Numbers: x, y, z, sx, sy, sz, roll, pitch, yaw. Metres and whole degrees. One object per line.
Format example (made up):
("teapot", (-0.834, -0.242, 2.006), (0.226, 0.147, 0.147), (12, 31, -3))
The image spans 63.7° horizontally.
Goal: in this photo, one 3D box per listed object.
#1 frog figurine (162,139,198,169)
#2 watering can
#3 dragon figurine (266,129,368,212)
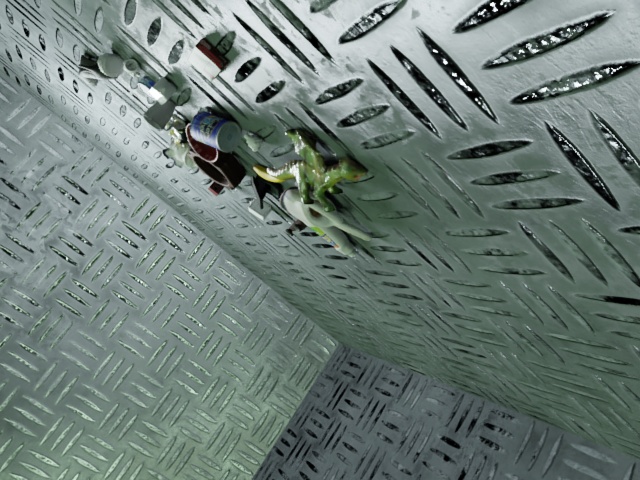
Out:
("frog figurine", (-0.544, -0.358, 2.119), (0.159, 0.125, 0.134), (2, 132, 33))
("watering can", (0.005, -0.087, 1.735), (0.344, 0.104, 0.226), (30, 176, -37))
("dragon figurine", (-0.038, -0.226, 1.501), (0.413, 0.124, 0.237), (23, 142, 32))
